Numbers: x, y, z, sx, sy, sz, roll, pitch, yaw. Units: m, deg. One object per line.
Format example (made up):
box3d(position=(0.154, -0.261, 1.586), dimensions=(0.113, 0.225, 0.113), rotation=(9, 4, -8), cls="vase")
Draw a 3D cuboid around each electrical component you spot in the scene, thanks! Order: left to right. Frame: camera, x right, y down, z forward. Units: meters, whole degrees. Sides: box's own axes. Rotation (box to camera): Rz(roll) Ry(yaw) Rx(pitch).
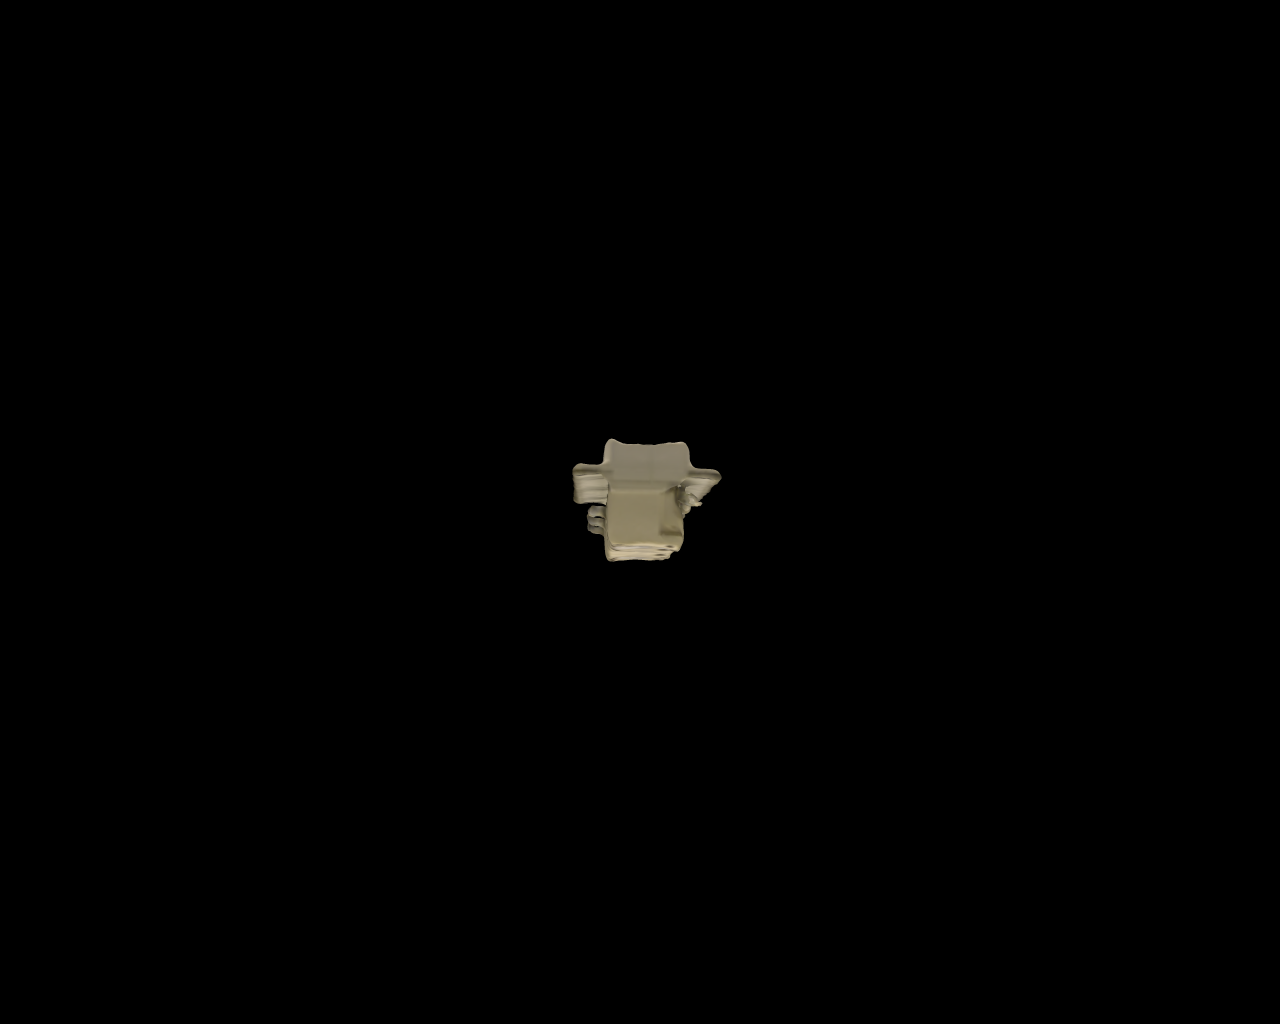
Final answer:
box3d(position=(0.001, -0.003, 0.650), dimensions=(0.079, 0.063, 0.121), rotation=(0, -7, -4), cls="electrical component")
